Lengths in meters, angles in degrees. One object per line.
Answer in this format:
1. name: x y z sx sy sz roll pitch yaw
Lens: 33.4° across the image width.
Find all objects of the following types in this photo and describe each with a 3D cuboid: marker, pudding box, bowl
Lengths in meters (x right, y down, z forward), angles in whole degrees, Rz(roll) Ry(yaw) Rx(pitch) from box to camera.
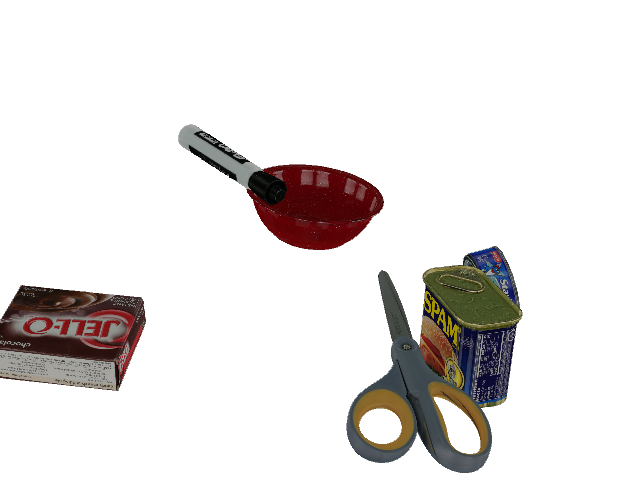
1. marker: -0.063 -0.054 0.755 0.020 0.020 0.121 0 24 -40
2. pudding box: -0.213 0.081 0.901 0.113 0.039 0.090 4 31 4
3. bowl: -0.010 -0.034 1.246 0.162 0.055 0.162 7 26 -4

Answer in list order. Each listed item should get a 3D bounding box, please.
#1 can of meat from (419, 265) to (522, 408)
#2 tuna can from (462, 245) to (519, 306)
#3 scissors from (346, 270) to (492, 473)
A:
1. can of meat: 0.123 0.081 0.903 0.057 0.084 0.102 -6 27 -17
2. tuna can: 0.179 0.051 1.122 0.033 0.086 0.086 -14 1 -5
3. scissors: 0.041 0.082 0.700 0.096 0.016 0.202 -8 34 -21
